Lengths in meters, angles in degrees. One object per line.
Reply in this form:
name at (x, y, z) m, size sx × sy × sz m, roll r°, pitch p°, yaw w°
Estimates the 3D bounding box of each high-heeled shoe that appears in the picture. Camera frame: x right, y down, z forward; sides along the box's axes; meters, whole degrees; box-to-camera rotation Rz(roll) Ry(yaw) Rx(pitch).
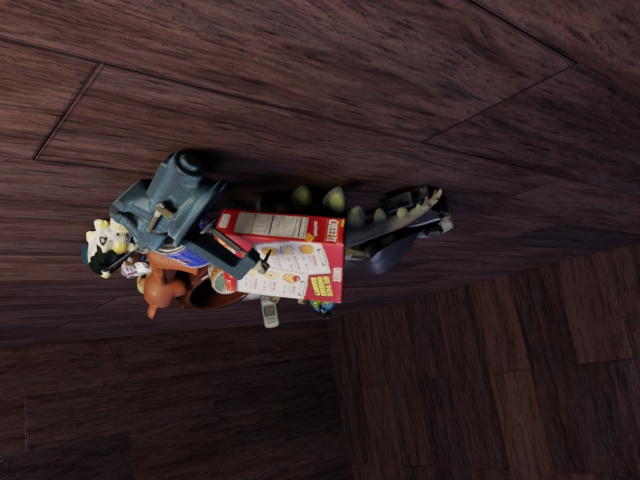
high-heeled shoe at (0.091, 0.014, 1.225) m, size 0.249 × 0.145 × 0.086 m, roll -31°, pitch 140°, yaw 2°

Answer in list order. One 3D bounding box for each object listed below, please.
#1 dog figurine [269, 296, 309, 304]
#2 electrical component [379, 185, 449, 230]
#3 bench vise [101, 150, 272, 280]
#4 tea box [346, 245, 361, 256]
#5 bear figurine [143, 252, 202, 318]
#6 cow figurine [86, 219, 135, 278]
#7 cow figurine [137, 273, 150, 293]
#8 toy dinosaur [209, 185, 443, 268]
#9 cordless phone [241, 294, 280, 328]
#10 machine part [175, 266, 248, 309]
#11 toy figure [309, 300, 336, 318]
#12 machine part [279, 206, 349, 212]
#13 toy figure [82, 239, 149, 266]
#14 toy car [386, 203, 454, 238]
dog figurine at (-0.075, 0.047, 1.369) m, size 0.121 × 0.172 × 0.190 m, roll -4°, pitch 127°, yaw -8°
electrical component at (0.194, -0.067, 1.124) m, size 0.115 × 0.058 × 0.134 m, roll -19°, pitch 164°, yaw 29°
bench vise at (-0.188, -0.011, 0.801) m, size 0.223 × 0.240 × 0.129 m, roll -49°, pitch -171°, yaw 29°
tea box at (-0.003, -0.002, 1.179) m, size 0.170 × 0.098 × 0.068 m, roll -17°, pitch 165°, yaw 25°
bear figurine at (-0.305, 0.073, 1.121) m, size 0.132 × 0.120 × 0.195 m, roll 6°, pitch 129°, yaw -5°
cow figurine at (-0.384, 0.013, 0.988) m, size 0.068 × 0.098 × 0.167 m, roll 7°, pitch 160°, yaw -33°
cow figurine at (-0.392, 0.092, 1.365) m, size 0.195 × 0.085 × 0.127 m, roll -18°, pitch 158°, yaw 30°
toy dinosaur at (-0.003, -0.010, 1.011) m, size 0.472 × 0.105 × 0.198 m, roll -12°, pitch 143°, yaw 10°
cordless phone at (-0.197, 0.187, 1.669) m, size 0.147 × 0.184 × 0.088 m, roll -10°, pitch 171°, yaw 5°
machine part at (-0.232, 0.079, 1.253) m, size 0.201 × 0.087 × 0.201 m, roll -42°, pitch 151°, yaw 28°
toy figure at (0.006, 0.113, 1.344) m, size 0.089 × 0.082 × 0.180 m, roll -6°, pitch 127°, yaw -15°
machine part at (-0.012, -0.053, 1.088) m, size 0.139 × 0.039 × 0.084 m, roll -12°, pitch 172°, yaw 6°
toy figure at (-0.410, 0.026, 1.118) m, size 0.064 × 0.057 × 0.154 m, roll -14°, pitch 172°, yaw 44°
toy car at (0.206, -0.033, 1.234) m, size 0.202 × 0.073 × 0.056 m, roll -16°, pitch 165°, yaw 29°
